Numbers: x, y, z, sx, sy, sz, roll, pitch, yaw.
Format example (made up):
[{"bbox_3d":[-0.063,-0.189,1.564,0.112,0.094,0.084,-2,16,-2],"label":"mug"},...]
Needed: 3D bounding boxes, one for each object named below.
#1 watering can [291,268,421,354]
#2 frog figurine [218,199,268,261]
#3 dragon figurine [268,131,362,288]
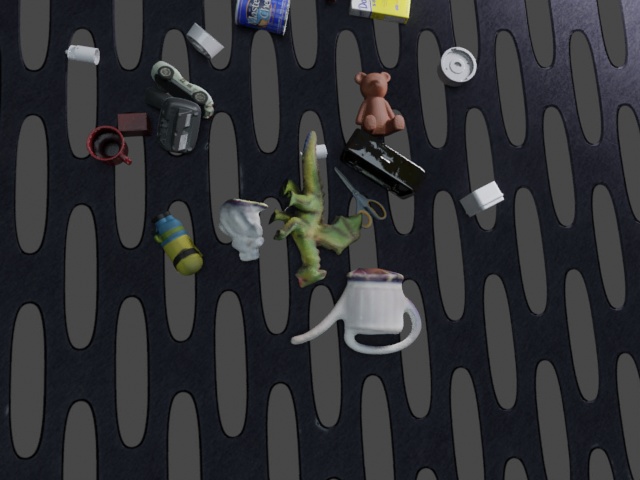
[{"bbox_3d":[0.100,0.186,1.362,0.348,0.103,0.226,3,80,-7],"label":"watering can"},{"bbox_3d":[-0.209,-0.027,1.355,0.138,0.122,0.159,10,90,27],"label":"frog figurine"},{"bbox_3d":[0.004,-0.071,1.406,0.241,0.122,0.413,24,83,-17],"label":"dragon figurine"}]
